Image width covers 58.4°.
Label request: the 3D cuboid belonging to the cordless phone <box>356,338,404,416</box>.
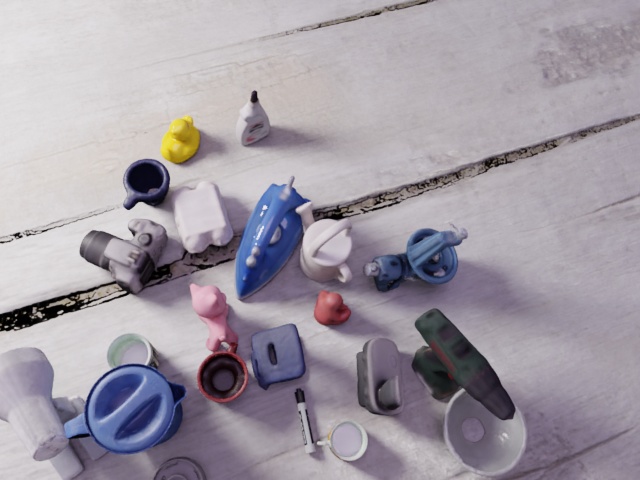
[{"bbox_3d":[0.128,0.251,1.071,0.094,0.185,0.147,-3,71,-8],"label":"cordless phone"}]

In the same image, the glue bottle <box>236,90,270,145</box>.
[{"bbox_3d":[-0.143,-0.267,1.228,0.078,0.173,0.037,-31,77,-17],"label":"glue bottle"}]

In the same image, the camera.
[{"bbox_3d":[-0.392,0.014,1.131,0.137,0.101,0.143,23,69,1],"label":"camera"}]

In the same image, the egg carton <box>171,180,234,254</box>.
[{"bbox_3d":[-0.247,-0.048,1.190,0.107,0.069,0.150,-17,73,-13],"label":"egg carton"}]

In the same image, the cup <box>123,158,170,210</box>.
[{"bbox_3d":[-0.358,-0.098,1.179,0.091,0.095,0.118,29,69,4],"label":"cup"}]

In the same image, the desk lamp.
[{"bbox_3d":[-0.461,0.294,0.960,0.118,0.213,0.203,-37,79,-18],"label":"desk lamp"}]

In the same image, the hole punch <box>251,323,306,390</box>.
[{"bbox_3d":[-0.082,0.224,1.102,0.101,0.091,0.108,-10,72,-11],"label":"hole punch"}]

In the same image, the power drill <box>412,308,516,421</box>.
[{"bbox_3d":[0.253,0.242,1.078,0.076,0.208,0.229,-32,77,-17],"label":"power drill"}]

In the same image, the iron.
[{"bbox_3d":[-0.106,-0.007,1.156,0.118,0.141,0.258,24,69,2],"label":"iron"}]

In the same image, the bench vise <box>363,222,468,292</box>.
[{"bbox_3d":[0.200,0.043,1.137,0.208,0.219,0.121,-29,76,-16],"label":"bench vise"}]

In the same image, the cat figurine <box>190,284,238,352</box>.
[{"bbox_3d":[-0.204,0.142,1.101,0.067,0.117,0.127,-19,74,-14],"label":"cat figurine"}]

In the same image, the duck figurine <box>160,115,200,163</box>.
[{"bbox_3d":[-0.305,-0.224,1.237,0.077,0.086,0.105,30,69,4],"label":"duck figurine"}]

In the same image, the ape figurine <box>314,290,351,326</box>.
[{"bbox_3d":[0.024,0.132,1.149,0.076,0.092,0.077,-27,76,-16],"label":"ape figurine"}]

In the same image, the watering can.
[{"bbox_3d":[0.009,0.005,1.138,0.173,0.194,0.101,35,70,6],"label":"watering can"}]

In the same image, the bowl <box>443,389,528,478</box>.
[{"bbox_3d":[0.310,0.369,1.111,0.167,0.074,0.167,3,70,-7],"label":"bowl"}]
